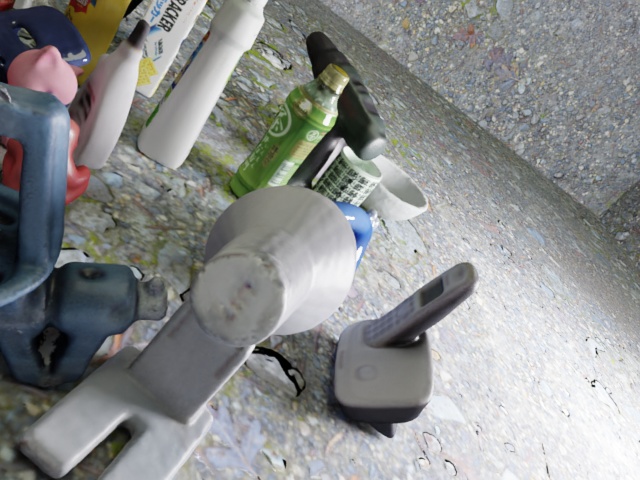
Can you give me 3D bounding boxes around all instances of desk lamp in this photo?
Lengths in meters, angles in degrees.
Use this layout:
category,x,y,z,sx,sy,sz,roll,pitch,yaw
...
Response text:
category,x,y,z,sx,sy,sz,roll,pitch,yaw
desk lamp,-0.073,0.066,0.418,0.118,0.213,0.203,40,26,0

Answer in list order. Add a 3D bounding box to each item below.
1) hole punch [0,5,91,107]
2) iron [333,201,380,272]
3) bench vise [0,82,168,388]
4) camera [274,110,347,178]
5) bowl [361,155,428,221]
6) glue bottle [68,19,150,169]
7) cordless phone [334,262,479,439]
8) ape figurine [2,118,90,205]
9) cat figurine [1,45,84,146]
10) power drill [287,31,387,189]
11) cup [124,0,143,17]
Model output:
category,x,y,z,sx,sy,sz,roll,pitch,yaw
hole punch,-0.330,-0.212,0.647,0.108,0.091,0.101,49,27,17
iron,0.006,0.003,0.705,0.118,0.141,0.259,51,28,21
bench vise,-0.190,-0.008,0.370,0.208,0.219,0.121,8,41,-48
camera,-0.005,-0.199,1.049,0.137,0.100,0.143,43,26,5
bowl,0.116,-0.090,1.072,0.168,0.074,0.167,31,27,-18
glue bottle,-0.226,-0.162,0.615,0.037,0.173,0.078,6,42,-49
cordless phone,0.100,0.108,0.616,0.094,0.185,0.147,33,27,-14
ape figurine,-0.254,-0.078,0.539,0.078,0.092,0.076,36,26,-10
cat figurine,-0.300,-0.153,0.564,0.128,0.117,0.067,8,41,-48
power drill,-0.003,-0.186,0.909,0.076,0.208,0.229,-1,48,-54
cup,-0.330,-0.373,0.895,0.092,0.095,0.117,24,31,-31
